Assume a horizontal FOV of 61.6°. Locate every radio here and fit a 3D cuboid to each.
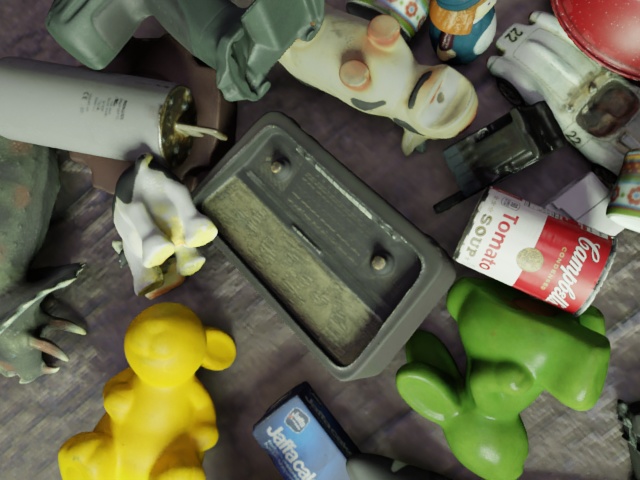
[{"bbox_3d":[-0.001,-0.001,0.476,0.230,0.073,0.131,44,97,23],"label":"radio"}]

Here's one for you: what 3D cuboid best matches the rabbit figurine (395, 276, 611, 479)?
[{"bbox_3d":[0.145,0.127,0.457,0.159,0.121,0.170,16,106,13],"label":"rabbit figurine"}]

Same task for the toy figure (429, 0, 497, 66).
[{"bbox_3d":[0.120,-0.194,0.447,0.058,0.154,0.064,-1,87,12],"label":"toy figure"}]

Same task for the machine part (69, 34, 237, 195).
[{"bbox_3d":[-0.171,-0.122,0.545,0.179,0.056,0.179,0,90,9],"label":"machine part"}]

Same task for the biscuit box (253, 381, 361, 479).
[{"bbox_3d":[0.022,0.232,0.498,0.059,0.063,0.203,-40,83,5],"label":"biscuit box"}]

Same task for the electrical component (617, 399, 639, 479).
[{"bbox_3d":[0.333,0.186,0.449,0.134,0.058,0.114,-8,89,10],"label":"electrical component"}]

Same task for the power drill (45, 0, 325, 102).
[{"bbox_3d":[-0.099,-0.219,0.435,0.207,0.086,0.232,36,83,13],"label":"power drill"}]

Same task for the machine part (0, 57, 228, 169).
[{"bbox_3d":[-0.203,-0.114,0.482,0.243,0.079,0.079,12,91,9],"label":"machine part"}]

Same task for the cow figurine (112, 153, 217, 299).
[{"bbox_3d":[-0.155,-0.005,0.492,0.068,0.167,0.098,-27,80,-30],"label":"cow figurine"}]

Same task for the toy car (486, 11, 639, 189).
[{"bbox_3d":[0.239,-0.120,0.474,0.202,0.056,0.073,45,96,8],"label":"toy car"}]

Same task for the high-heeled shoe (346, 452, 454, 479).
[{"bbox_3d":[0.150,0.229,0.446,0.248,0.086,0.145,41,113,-15],"label":"high-heeled shoe"}]

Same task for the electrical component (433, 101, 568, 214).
[{"bbox_3d":[0.145,-0.070,0.471,0.119,0.075,0.047,-30,84,47],"label":"electrical component"}]

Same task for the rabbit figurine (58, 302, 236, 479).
[{"bbox_3d":[-0.133,0.130,0.481,0.122,0.162,0.173,14,113,11],"label":"rabbit figurine"}]

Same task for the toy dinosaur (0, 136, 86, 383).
[{"bbox_3d":[-0.330,-0.052,0.545,0.192,0.131,0.404,-1,84,-2],"label":"toy dinosaur"}]

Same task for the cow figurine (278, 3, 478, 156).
[{"bbox_3d":[0.051,-0.146,0.486,0.195,0.127,0.085,32,94,23],"label":"cow figurine"}]
